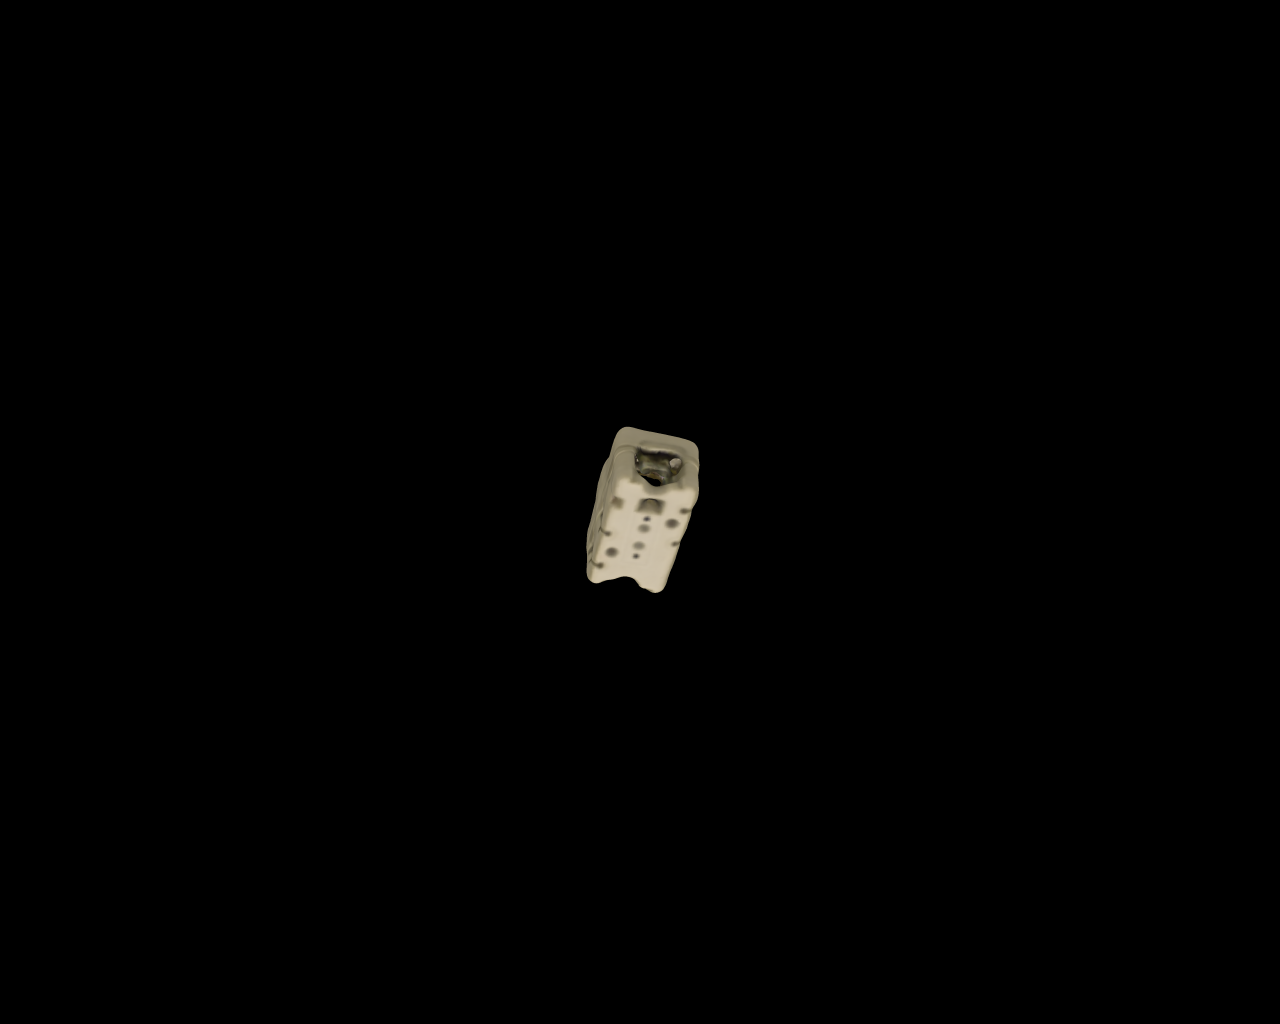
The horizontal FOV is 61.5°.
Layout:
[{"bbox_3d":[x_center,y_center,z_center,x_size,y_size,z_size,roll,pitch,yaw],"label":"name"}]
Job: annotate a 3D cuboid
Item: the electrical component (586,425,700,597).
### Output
[{"bbox_3d":[0.001,-0.003,0.650,0.050,0.089,0.056,11,40,-9],"label":"electrical component"}]
